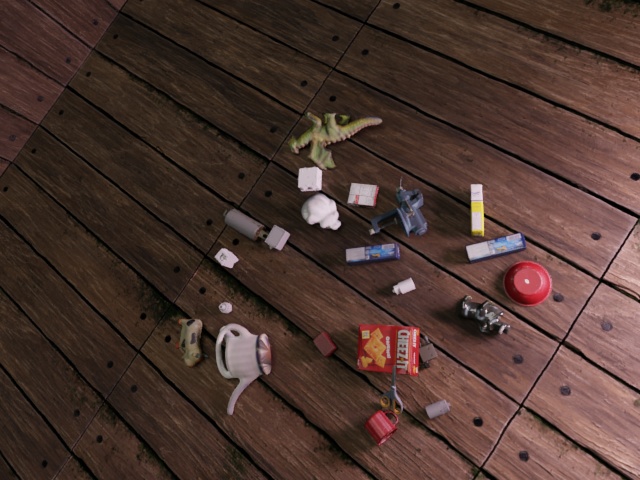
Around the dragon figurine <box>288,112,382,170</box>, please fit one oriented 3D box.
[{"bbox_3d":[0.045,-0.413,2.154,0.411,0.122,0.242,11,96,23],"label":"dragon figurine"}]

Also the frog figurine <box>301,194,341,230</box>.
[{"bbox_3d":[0.006,-0.103,2.053,0.138,0.120,0.162,-28,55,-10],"label":"frog figurine"}]

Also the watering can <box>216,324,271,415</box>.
[{"bbox_3d":[-0.291,0.495,1.996,0.224,0.104,0.349,-9,86,15],"label":"watering can"}]
